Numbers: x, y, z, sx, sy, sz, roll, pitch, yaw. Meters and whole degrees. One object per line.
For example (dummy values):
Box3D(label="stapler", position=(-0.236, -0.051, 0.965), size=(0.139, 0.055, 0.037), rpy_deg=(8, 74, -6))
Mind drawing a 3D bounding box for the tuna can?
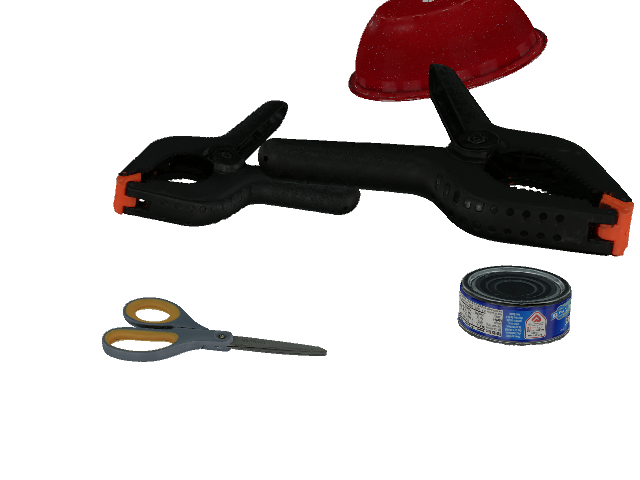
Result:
Box3D(label="tuna can", position=(0.149, 0.048, 0.820), size=(0.086, 0.034, 0.086), rpy_deg=(0, 19, 0))

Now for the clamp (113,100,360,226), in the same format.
Box3D(label="clamp", position=(-0.068, -0.055, 0.760), size=(0.171, 0.039, 0.120), rpy_deg=(-5, 39, -26))

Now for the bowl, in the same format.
Box3D(label="bowl", position=(0.094, -0.166, 0.845), size=(0.162, 0.055, 0.162), rpy_deg=(-14, 24, 6))

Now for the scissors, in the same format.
Box3D(label="scissors", position=(-0.101, 0.082, 0.994), size=(0.201, 0.016, 0.096), rpy_deg=(-2, 33, -10))

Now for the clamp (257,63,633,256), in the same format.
Box3D(label="clamp", position=(0.077, -0.040, 0.609), size=(0.164, 0.036, 0.210), rpy_deg=(-25, 39, -29))
